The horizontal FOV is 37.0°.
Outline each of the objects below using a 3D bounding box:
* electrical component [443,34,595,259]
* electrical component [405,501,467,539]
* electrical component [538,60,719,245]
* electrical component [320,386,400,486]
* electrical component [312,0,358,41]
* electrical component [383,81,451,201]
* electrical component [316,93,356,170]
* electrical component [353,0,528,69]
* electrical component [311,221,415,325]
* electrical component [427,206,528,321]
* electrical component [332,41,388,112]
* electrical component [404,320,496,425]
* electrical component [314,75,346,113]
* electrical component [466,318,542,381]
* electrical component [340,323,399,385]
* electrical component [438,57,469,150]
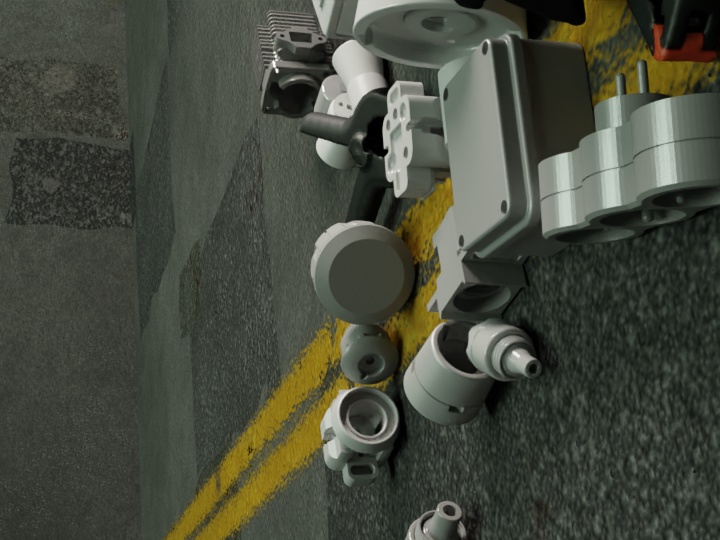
[{"bbox_3d":[0.091,-0.069,0.616,0.078,0.057,0.113,136,132,-65],"label":"electrical component"},{"bbox_3d":[0.054,0.186,0.740,0.043,0.043,0.062,-111,29,-49],"label":"electrical component"},{"bbox_3d":[0.129,-0.060,0.504,0.138,0.052,0.073,153,117,-70],"label":"electrical component"},{"bbox_3d":[0.001,0.130,0.885,0.057,0.058,0.078,113,152,-55],"label":"electrical component"},{"bbox_3d":[0.006,-0.211,0.819,0.061,0.096,0.061,-106,25,-42],"label":"electrical component"},{"bbox_3d":[0.052,-0.088,0.736,0.058,0.057,0.078,140,129,-67],"label":"electrical component"},{"bbox_3d":[-0.011,-0.123,0.951,0.055,0.045,0.045,115,150,-50],"label":"electrical component"},{"bbox_3d":[0.052,-0.172,0.670,0.108,0.108,0.060,158,118,-70],"label":"electrical component"},{"bbox_3d":[0.000,0.000,0.858,0.051,0.080,0.080,-134,47,-73],"label":"electrical component"},{"bbox_3d":[0.074,-0.005,0.691,0.081,0.042,0.063,118,149,-53],"label":"electrical component"},{"bbox_3d":[0.005,-0.158,0.913,0.044,0.044,0.065,116,145,-52],"label":"electrical component"},{"bbox_3d":[0.062,0.066,0.704,0.047,0.055,0.055,114,151,-43],"label":"electrical component"},{"bbox_3d":[-0.023,-0.145,0.997,0.078,0.040,0.040,115,150,-52],"label":"electrical component"},{"bbox_3d":[0.090,0.051,0.649,0.061,0.035,0.035,-149,62,-67],"label":"electrical component"},{"bbox_3d":[0.005,0.062,0.898,0.062,0.048,0.048,-107,24,-59],"label":"electrical component"},{"bbox_3d":[0.075,-0.090,0.687,0.043,0.043,0.081,134,134,-65],"label":"electrical component"}]
